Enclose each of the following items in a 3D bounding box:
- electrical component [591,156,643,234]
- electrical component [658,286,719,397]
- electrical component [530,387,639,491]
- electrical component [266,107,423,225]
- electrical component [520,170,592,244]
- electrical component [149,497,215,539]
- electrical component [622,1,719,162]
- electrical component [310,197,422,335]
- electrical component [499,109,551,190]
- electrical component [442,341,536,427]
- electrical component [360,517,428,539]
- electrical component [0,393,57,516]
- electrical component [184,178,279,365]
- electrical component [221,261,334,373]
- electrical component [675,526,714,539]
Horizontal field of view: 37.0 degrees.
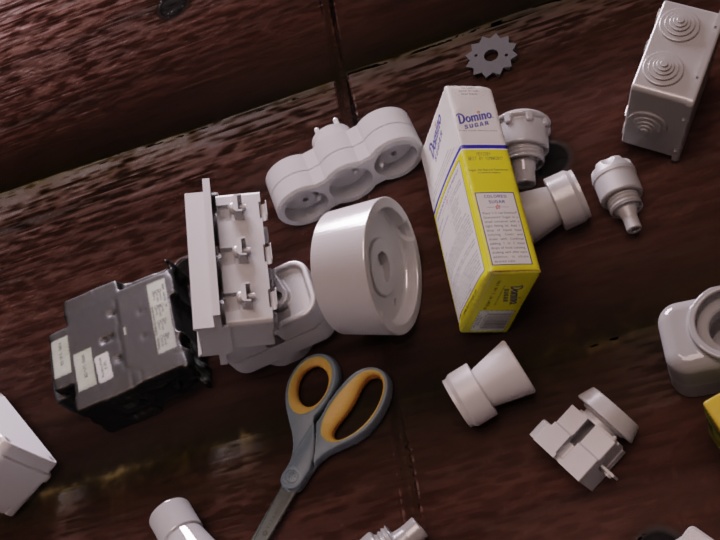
[{"bbox_3d":[0.203,-0.056,0.833,0.035,0.035,0.061,-20,60,11],"label":"electrical component"},{"bbox_3d":[0.258,0.047,0.740,0.095,0.059,0.053,-13,59,15],"label":"electrical component"},{"bbox_3d":[0.160,0.116,0.751,0.055,0.048,0.066,-48,56,2],"label":"electrical component"},{"bbox_3d":[-0.019,-0.102,0.937,0.138,0.052,0.073,-27,57,7],"label":"electrical component"},{"bbox_3d":[0.148,-0.049,0.845,0.055,0.045,0.045,-24,57,8],"label":"electrical component"},{"bbox_3d":[-0.134,0.207,0.823,0.044,0.044,0.065,-41,51,-3],"label":"electrical component"},{"bbox_3d":[0.240,-0.146,0.830,0.048,0.099,0.099,19,71,16],"label":"electrical component"},{"bbox_3d":[0.000,0.000,0.844,0.060,0.108,0.108,-7,61,25],"label":"electrical component"},{"bbox_3d":[0.133,-0.097,0.879,0.048,0.048,0.062,-7,67,18],"label":"electrical component"},{"bbox_3d":[0.095,0.085,0.794,0.055,0.045,0.045,-32,56,4],"label":"electrical component"},{"bbox_3d":[0.020,0.202,0.762,0.062,0.043,0.043,-41,56,-4],"label":"electrical component"},{"bbox_3d":[-0.320,0.145,0.909,0.057,0.078,0.113,-48,57,-4],"label":"electrical component"},{"bbox_3d":[-0.099,0.000,0.832,0.063,0.078,0.121,-6,59,-6],"label":"electrical component"},{"bbox_3d":[-0.072,0.041,0.876,0.095,0.059,0.053,-24,57,8],"label":"electrical component"},{"bbox_3d":[0.219,0.220,0.668,0.100,0.048,0.099,34,79,33],"label":"electrical component"}]
